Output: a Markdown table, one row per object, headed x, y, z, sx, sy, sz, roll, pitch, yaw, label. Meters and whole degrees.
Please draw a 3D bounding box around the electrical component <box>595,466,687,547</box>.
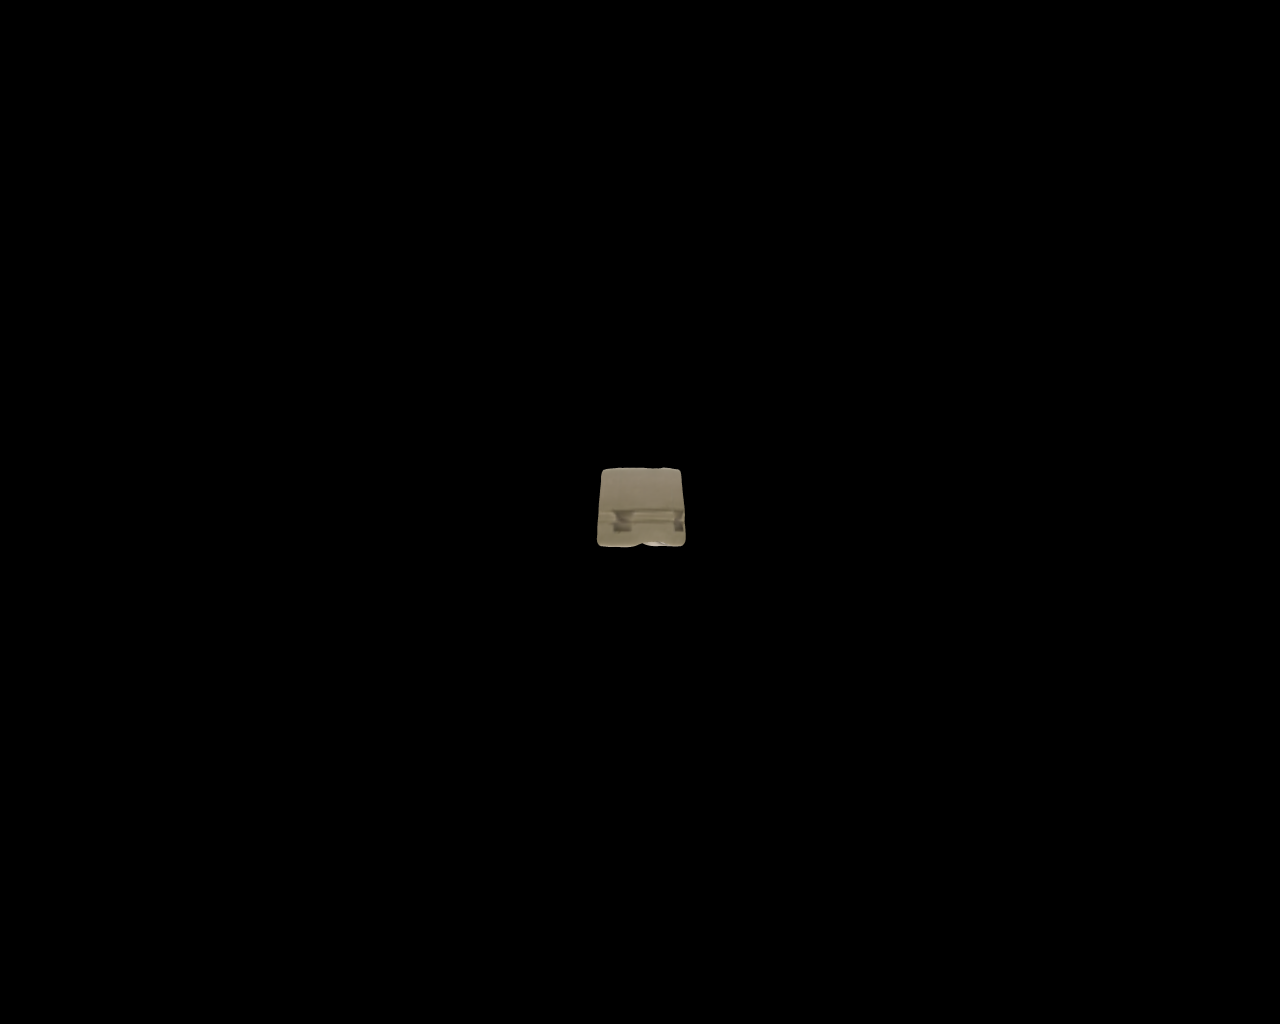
| x | y | z | sx | sy | sz | roll | pitch | yaw | label |
| --- | --- | --- | --- | --- | --- | --- | --- | --- | --- |
| 0.001 | -0.003 | 0.650 | 0.055 | 0.047 | 0.055 | 0 | -2 | 0 | electrical component |
